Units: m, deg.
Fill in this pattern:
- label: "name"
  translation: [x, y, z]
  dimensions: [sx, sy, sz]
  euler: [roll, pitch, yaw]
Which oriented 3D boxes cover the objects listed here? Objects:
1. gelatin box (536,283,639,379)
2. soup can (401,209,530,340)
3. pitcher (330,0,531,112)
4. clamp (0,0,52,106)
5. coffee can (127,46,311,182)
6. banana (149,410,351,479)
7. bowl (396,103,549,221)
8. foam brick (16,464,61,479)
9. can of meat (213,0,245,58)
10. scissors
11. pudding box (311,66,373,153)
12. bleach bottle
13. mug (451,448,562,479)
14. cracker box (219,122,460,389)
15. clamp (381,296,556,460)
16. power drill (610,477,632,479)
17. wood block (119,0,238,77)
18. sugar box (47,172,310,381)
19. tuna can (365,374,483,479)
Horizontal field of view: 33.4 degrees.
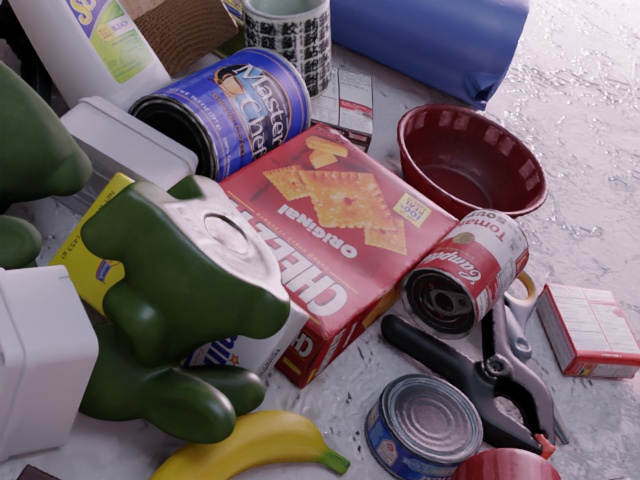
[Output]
- label: "gelatin box"
  translation: [0.242, 0.083, 0.966]
  dimensions: [0.073, 0.030, 0.089]
  euler: [6, 42, -20]
- label: "soup can"
  translation: [0.121, 0.027, 0.878]
  dimensions: [0.068, 0.069, 0.102]
  euler: [37, 47, 13]
- label: "pitcher"
  translation: [0.103, -0.253, 1.185]
  dimensions: [0.243, 0.145, 0.149]
  euler: [22, 8, 0]
- label: "clamp"
  translation: [-0.268, -0.187, 0.952]
  dimensions: [0.164, 0.036, 0.209]
  euler: [50, 30, -19]
- label: "coffee can"
  translation: [-0.088, -0.101, 0.937]
  dimensions: [0.103, 0.103, 0.140]
  euler: [38, 42, 14]
- label: "banana"
  translation: [-0.064, 0.159, 0.718]
  dimensions: [0.197, 0.037, 0.070]
  euler: [-18, 56, -40]
- label: "bowl"
  translation: [0.141, -0.063, 1.051]
  dimensions: [0.162, 0.055, 0.162]
  euler: [14, 41, -13]
- label: "foam brick"
  translation: [-0.171, 0.183, 0.625]
  dimensions: [0.053, 0.051, 0.078]
  euler: [26, 40, 0]
- label: "can of meat"
  translation: [-0.066, -0.220, 1.115]
  dimensions: [0.102, 0.058, 0.083]
  euler: [35, 43, 11]
- label: "scissors"
  translation: [0.186, 0.087, 0.941]
  dimensions: [0.096, 0.016, 0.202]
  euler: [-14, 53, -33]
- label: "pudding box"
  translation: [0.007, -0.133, 1.072]
  dimensions: [0.090, 0.039, 0.113]
  euler: [13, 39, -10]
- label: "bleach bottle"
  translation: [-0.233, -0.218, 0.923]
  dimensions: [0.251, 0.068, 0.102]
  euler: [57, 34, -12]
- label: "mug"
  translation: [0.137, 0.207, 0.740]
  dimensions: [0.117, 0.093, 0.081]
  euler: [47, 28, -23]
- label: "cracker box"
  translation: [-0.006, 0.001, 0.893]
  dimensions: [0.164, 0.072, 0.213]
  euler: [38, 42, 15]
- label: "clamp"
  translation: [0.126, 0.111, 0.870]
  dimensions: [0.120, 0.039, 0.171]
  euler: [-12, 51, -16]
- label: "power drill"
  translation: [0.309, 0.188, 0.866]
  dimensions: [0.184, 0.057, 0.187]
  euler: [26, 42, -5]
- label: "wood block"
  translation: [-0.173, -0.272, 1.064]
  dimensions: [0.090, 0.090, 0.206]
  euler: [-33, 57, 1]
- label: "sugar box"
  translation: [-0.105, 0.039, 0.784]
  dimensions: [0.176, 0.093, 0.048]
  euler: [36, 0, 16]
- label: "tuna can"
  translation: [0.080, 0.144, 0.811]
  dimensions: [0.086, 0.034, 0.086]
  euler: [14, 41, -13]
